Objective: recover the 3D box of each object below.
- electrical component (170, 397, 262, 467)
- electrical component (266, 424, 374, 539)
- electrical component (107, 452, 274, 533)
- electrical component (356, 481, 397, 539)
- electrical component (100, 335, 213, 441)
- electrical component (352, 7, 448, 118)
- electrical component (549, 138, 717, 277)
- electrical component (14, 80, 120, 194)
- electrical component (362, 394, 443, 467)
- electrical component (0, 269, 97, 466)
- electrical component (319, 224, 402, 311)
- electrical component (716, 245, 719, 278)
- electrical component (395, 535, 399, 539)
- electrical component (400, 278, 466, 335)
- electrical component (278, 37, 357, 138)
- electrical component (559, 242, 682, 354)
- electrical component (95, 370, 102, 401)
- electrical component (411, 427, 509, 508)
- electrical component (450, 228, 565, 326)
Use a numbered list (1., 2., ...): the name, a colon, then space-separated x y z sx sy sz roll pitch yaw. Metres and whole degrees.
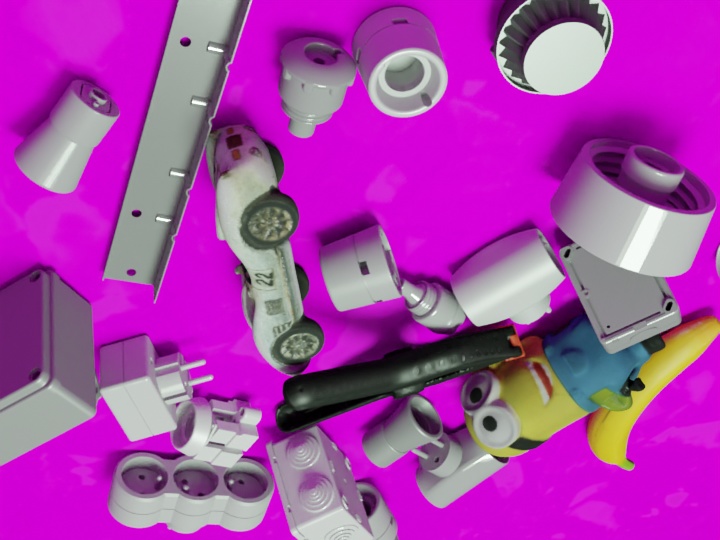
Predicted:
1. electrical component: -0.122 0.131 0.882 0.055 0.048 0.066 18 126 -36
2. electrical component: -0.033 0.190 0.918 0.048 0.099 0.099 -25 144 5
3. electrical component: -0.150 0.203 0.936 0.138 0.052 0.073 7 130 -18
4. electrical component: 0.002 0.229 0.995 0.055 0.055 0.047 -18 130 4
5. electrical component: -0.153 0.087 0.832 0.077 0.047 0.065 -16 133 2
6. electrical component: 0.026 -0.129 0.675 0.055 0.047 0.055 -6 133 -7
7. electrical component: 0.194 -0.051 0.747 0.108 0.108 0.060 8 124 -19
8. electrical component: -0.181 -0.086 0.673 0.044 0.044 0.065 28 116 -32
9. electrical component: 0.034 0.142 0.931 0.044 0.044 0.065 30 124 -33
10. electrical component: -0.245 0.071 0.755 0.109 0.108 0.056 -28 136 13
11. electrical component: 0.000 0.000 0.784 0.047 0.055 0.055 -18 133 8
12. electrical component: 0.335 -0.019 0.849 0.077 0.043 0.079 5 130 -17
13. electrical component: 0.005 0.272 1.040 0.055 0.048 0.066 1 132 -24
14. electrical component: 0.052 0.025 0.831 0.061 0.035 0.035 32 118 -31
15. electrical component: -0.031 -0.112 0.681 0.048 0.048 0.062 4 138 -16
16. electrical component: 0.196 0.008 0.818 0.062 0.096 0.061 -26 160 11
17. electrical component: -0.234 0.094 0.824 0.062 0.043 0.043 -19 133 6
18. electrical component: 0.080 0.168 0.962 0.077 0.044 0.079 -40 128 23
19. electrical component: 0.122 0.016 0.832 0.077 0.043 0.079 -31 131 15
